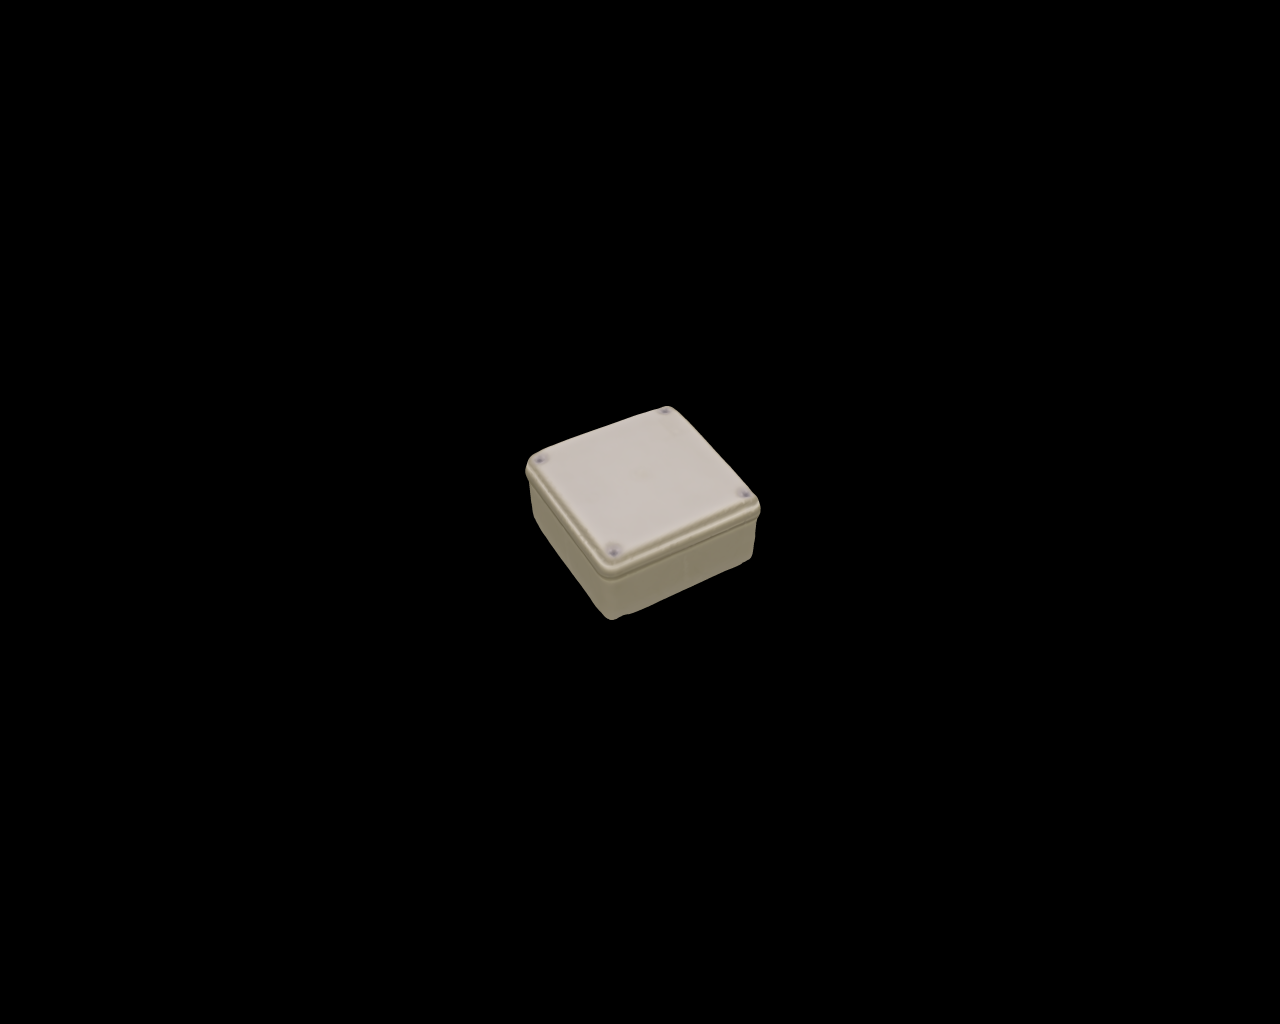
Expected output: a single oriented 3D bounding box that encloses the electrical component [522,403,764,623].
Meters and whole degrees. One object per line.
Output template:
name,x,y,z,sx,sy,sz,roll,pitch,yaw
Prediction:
electrical component,0.001,-0.003,0.650,0.109,0.056,0.109,-22,49,-21
